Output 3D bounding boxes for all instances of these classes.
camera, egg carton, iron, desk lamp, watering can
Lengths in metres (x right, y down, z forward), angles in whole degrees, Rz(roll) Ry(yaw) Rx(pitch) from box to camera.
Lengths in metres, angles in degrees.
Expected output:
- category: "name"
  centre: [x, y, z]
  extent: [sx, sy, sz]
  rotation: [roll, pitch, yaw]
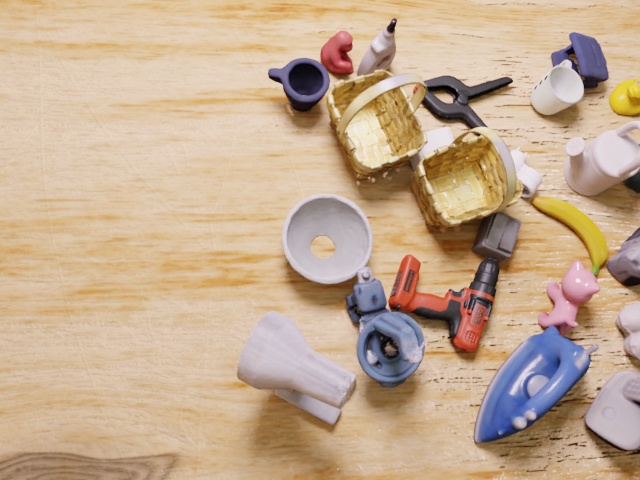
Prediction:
- category: "camera"
  centre: [0.672, 0.043, 1.124]
  extent: [0.143, 0.100, 0.137]
  rotation: [-41, 85, -15]
- category: "egg carton"
  centre: [0.653, 0.168, 1.109]
  extent: [0.150, 0.069, 0.107]
  rotation: [-12, 79, -11]
- category: "iron"
  centre: [0.383, 0.269, 1.009]
  extent: [0.258, 0.141, 0.118]
  rotation: [-43, 86, -15]
- category: "desk lamp"
  centre: [-0.028, 0.212, 0.927]
  extent: [0.203, 0.213, 0.118]
  rotation: [28, 75, 0]
- category: "watering can"
  centre: [0.561, -0.160, 1.108]
  extent: [0.173, 0.194, 0.101]
  rotation: [-14, 79, -11]

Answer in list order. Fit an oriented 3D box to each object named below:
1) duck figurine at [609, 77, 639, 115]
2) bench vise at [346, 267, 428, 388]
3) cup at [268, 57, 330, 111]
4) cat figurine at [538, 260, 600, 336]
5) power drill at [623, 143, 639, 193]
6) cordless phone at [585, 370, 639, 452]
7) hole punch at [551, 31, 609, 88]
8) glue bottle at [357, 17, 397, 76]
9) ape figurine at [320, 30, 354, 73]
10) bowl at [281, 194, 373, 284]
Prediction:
- category: "duck figurine"
  centre: [0.683, -0.319, 1.219]
  extent: [0.105, 0.086, 0.077]
  rotation: [-22, 81, -12]
- category: "bench vise"
  centre: [0.101, 0.149, 0.957]
  extent: [0.121, 0.219, 0.207]
  rotation: [-35, 84, -14]
- category: "cup"
  centre: [-0.045, -0.292, 1.105]
  extent: [0.118, 0.095, 0.092]
  rotation: [12, 75, -5]
- category: "cat figurine"
  centre: [0.475, 0.108, 1.072]
  extent: [0.067, 0.117, 0.128]
  rotation: [19, 75, -3]
- category: "power drill"
  centre: [0.685, -0.184, 1.124]
  extent: [0.076, 0.208, 0.229]
  rotation: [-6, 78, -9]
- category: "cordless phone"
  centre: [0.571, 0.303, 1.005]
  extent: [0.094, 0.185, 0.148]
  rotation: [42, 75, 3]
- category: "hole punch"
  centre: [0.562, -0.383, 1.214]
  extent: [0.101, 0.091, 0.108]
  rotation: [-10, 78, -10]
- category: "glue bottle"
  centre: [0.121, -0.373, 1.107]
  extent: [0.078, 0.173, 0.037]
  rotation: [-40, 85, -14]
- category: "ape figurine"
  centre: [0.041, -0.380, 1.139]
  extent: [0.076, 0.092, 0.078]
  rotation: [16, 75, -4]
- category: "bowl"
  centre: [0.010, 0.004, 1.053]
  extent: [0.167, 0.074, 0.167]
  rotation: [2, 77, -8]
